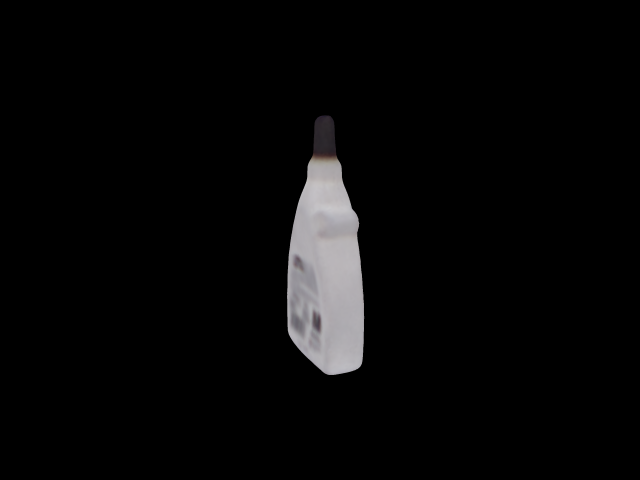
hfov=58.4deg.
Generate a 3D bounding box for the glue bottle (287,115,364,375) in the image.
[{"bbox_3d":[0.004,0.001,0.400,0.037,0.173,0.078,-8,19,-24],"label":"glue bottle"}]
